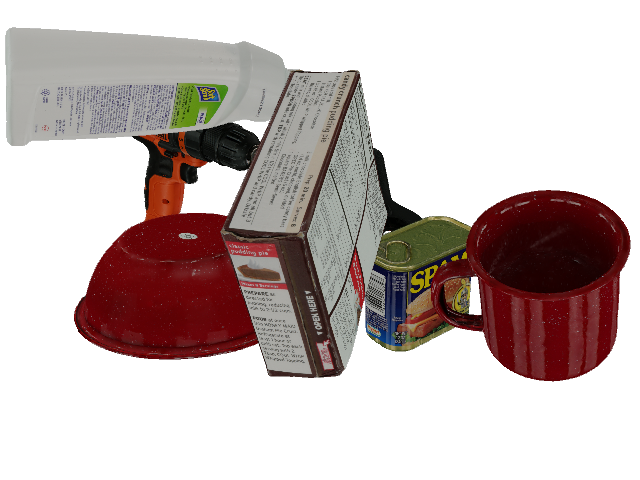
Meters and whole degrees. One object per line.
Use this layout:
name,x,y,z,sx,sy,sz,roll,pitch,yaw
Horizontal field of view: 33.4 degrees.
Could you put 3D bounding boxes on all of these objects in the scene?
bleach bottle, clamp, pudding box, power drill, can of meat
bleach bottle,-0.132,-0.125,0.891,0.250,0.068,0.103,-1,-30,-16
clamp,0.054,-0.027,1.265,0.164,0.036,0.210,-16,51,-29
pudding box,-0.003,-0.009,0.477,0.039,0.090,0.113,0,43,17
power drill,-0.135,-0.056,1.111,0.185,0.188,0.057,26,37,32
can of meat,0.084,0.037,0.909,0.101,0.084,0.058,-21,33,-35

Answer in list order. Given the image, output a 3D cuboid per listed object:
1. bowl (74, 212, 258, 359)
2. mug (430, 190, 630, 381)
bowl,-0.092,0.022,0.744,0.162,0.055,0.162,-2,22,0
mug,0.125,0.031,0.643,0.117,0.081,0.093,-7,42,7
